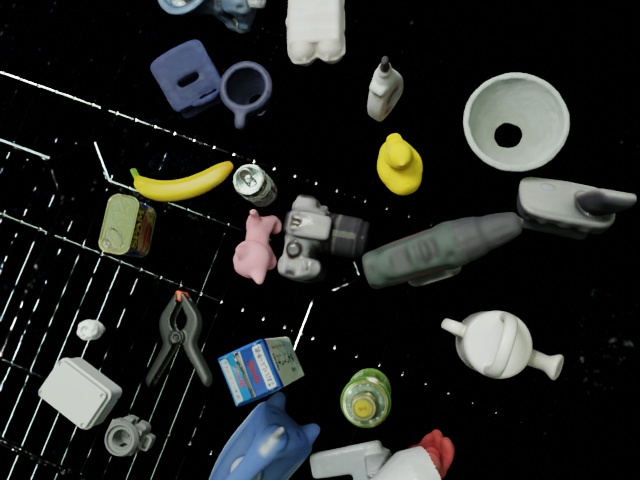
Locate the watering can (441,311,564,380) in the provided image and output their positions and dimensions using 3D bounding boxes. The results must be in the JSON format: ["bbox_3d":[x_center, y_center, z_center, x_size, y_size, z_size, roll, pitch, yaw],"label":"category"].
[{"bbox_3d":[0.271,0.156,0.855,0.172,0.194,0.101,-1,82,7],"label":"watering can"}]

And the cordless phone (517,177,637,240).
[{"bbox_3d":[0.387,-0.064,0.875,0.147,0.185,0.094,8,83,8],"label":"cordless phone"}]

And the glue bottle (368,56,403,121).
[{"bbox_3d":[0.106,-0.258,0.941,0.037,0.173,0.078,30,87,10],"label":"glue bottle"}]

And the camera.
[{"bbox_3d":[0.009,0.003,0.954,0.136,0.101,0.143,10,84,8],"label":"camera"}]

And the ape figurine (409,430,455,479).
[{"bbox_3d":[0.172,0.343,0.893,0.077,0.092,0.076,1,82,7],"label":"ape figurine"}]

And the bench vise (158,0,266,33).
[{"bbox_3d":[-0.200,-0.455,0.980,0.207,0.220,0.121,-3,82,7],"label":"bench vise"}]

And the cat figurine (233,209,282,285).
[{"bbox_3d":[-0.110,0.011,0.958,0.067,0.118,0.128,3,83,7],"label":"cat figurine"}]

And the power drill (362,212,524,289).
[{"bbox_3d":[0.179,0.019,0.877,0.229,0.208,0.075,-19,80,4],"label":"power drill"}]

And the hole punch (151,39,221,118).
[{"bbox_3d":[-0.230,-0.288,1.026,0.108,0.091,0.101,-29,80,2],"label":"hole punch"}]

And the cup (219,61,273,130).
[{"bbox_3d":[-0.122,-0.240,1.005,0.091,0.095,0.118,7,83,8],"label":"cup"}]

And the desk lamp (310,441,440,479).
[{"bbox_3d":[0.079,0.372,0.839,0.203,0.213,0.118,-14,81,5],"label":"desk lamp"}]

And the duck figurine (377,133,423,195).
[{"bbox_3d":[0.135,-0.131,0.965,0.077,0.086,0.104,-16,81,5],"label":"duck figurine"}]

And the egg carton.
[{"bbox_3d":[-0.007,-0.386,1.024,0.107,0.069,0.150,-3,82,7],"label":"egg carton"}]

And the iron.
[{"bbox_3d":[-0.120,0.371,0.899,0.118,0.141,0.258,39,88,10],"label":"iron"}]

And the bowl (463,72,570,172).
[{"bbox_3d":[0.320,-0.187,0.956,0.167,0.075,0.167,-1,82,7],"label":"bowl"}]
